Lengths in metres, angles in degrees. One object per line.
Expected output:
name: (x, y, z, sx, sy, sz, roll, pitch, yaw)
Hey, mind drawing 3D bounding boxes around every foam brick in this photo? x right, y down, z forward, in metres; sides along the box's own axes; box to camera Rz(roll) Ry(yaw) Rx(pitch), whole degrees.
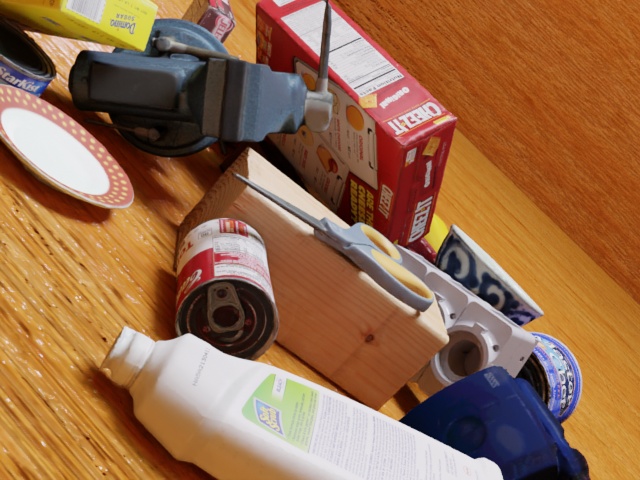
foam brick: (-0.055, -0.059, 1.059, 0.052, 0.051, 0.078, 30, 20, -41)

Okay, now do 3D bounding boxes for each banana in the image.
banana: (0.141, 0.023, 1.156, 0.069, 0.037, 0.198, 29, 24, -29)

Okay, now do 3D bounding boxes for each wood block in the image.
wood block: (-0.007, 0.033, 0.855, 0.206, 0.091, 0.090, 38, 17, -18)

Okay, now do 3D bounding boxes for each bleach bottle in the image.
bleach bottle: (-0.010, 0.120, 0.625, 0.250, 0.068, 0.102, 31, 24, -9)

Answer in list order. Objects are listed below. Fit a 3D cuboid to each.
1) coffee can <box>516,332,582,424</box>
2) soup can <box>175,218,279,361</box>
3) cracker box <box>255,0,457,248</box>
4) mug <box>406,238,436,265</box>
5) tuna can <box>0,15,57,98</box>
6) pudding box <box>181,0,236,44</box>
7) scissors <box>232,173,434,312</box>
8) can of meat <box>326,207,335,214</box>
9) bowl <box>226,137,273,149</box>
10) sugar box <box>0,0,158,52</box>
coffee can: (0.188, 0.141, 1.029, 0.103, 0.103, 0.140, 48, 16, 20)
soup can: (-0.066, 0.034, 0.743, 0.068, 0.068, 0.102, 37, 16, -21)
cracker box: (0.025, -0.111, 0.990, 0.214, 0.072, 0.164, 48, -27, 27)
mug: (0.058, 0.016, 1.084, 0.093, 0.081, 0.117, 35, 17, -28)
tuna can: (-0.249, -0.142, 0.826, 0.086, 0.034, 0.086, 39, 15, -13)
pudding box: (-0.137, -0.209, 1.143, 0.039, 0.114, 0.090, 32, 18, -23)
scissors: (0.009, -0.011, 0.807, 0.201, 0.016, 0.096, 36, 16, -23)
can of meat: (-0.007, 0.001, 1.008, 0.102, 0.057, 0.084, 33, 16, -35)
bowl: (-0.065, -0.134, 1.173, 0.162, 0.055, 0.162, 16, 29, -9)
sugar box: (-0.226, -0.194, 0.860, 0.176, 0.048, 0.093, 13, -4, 36)
